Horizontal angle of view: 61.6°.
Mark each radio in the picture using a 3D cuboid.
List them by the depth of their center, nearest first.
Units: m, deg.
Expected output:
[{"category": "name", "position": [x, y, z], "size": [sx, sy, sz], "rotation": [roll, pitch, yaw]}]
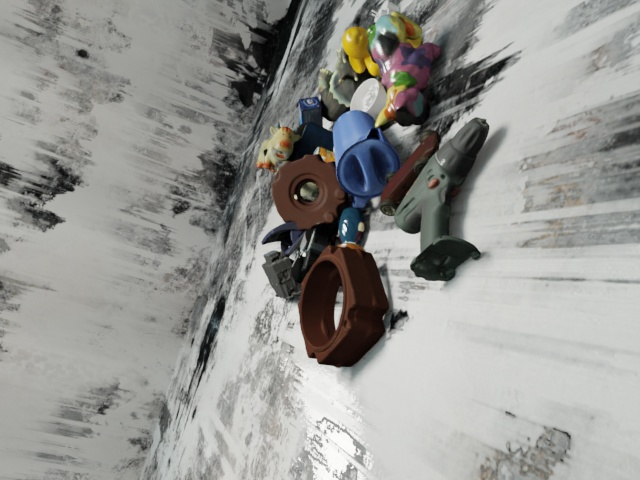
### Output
[{"category": "radio", "position": [-0.023, -0.199, 1.496], "size": [0.073, 0.131, 0.229], "rotation": [-155, 84, -72]}]

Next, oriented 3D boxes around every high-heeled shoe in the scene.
[{"category": "high-heeled shoe", "position": [-0.003, -0.004, 1.398], "size": [0.249, 0.086, 0.145], "rotation": [-60, -16, -20]}]

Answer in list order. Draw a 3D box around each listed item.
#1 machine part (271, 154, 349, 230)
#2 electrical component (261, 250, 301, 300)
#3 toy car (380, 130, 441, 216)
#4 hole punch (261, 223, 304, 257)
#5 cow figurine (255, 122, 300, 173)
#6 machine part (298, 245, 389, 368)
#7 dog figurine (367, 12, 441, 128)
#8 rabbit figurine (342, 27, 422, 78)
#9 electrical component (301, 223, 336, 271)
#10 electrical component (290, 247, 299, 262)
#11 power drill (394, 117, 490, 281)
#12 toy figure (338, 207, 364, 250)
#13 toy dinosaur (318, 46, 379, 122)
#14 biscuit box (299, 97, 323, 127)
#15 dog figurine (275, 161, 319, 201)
[{"category": "machine part", "position": [-0.024, -0.108, 1.215], "size": [0.056, 0.179, 0.179], "rotation": [-30, -38, -79]}, {"category": "electrical component", "position": [-0.108, 0.092, 1.465], "size": [0.134, 0.058, 0.115], "rotation": [66, 159, -5]}, {"category": "toy car", "position": [0.171, -0.121, 1.005], "size": [0.202, 0.053, 0.089], "rotation": [-52, 16, 53]}, {"category": "hole punch", "position": [-0.096, -0.008, 1.537], "size": [0.116, 0.092, 0.142], "rotation": [-46, 0, -31]}, {"category": "cow figurine", "position": [-0.115, -0.249, 1.474], "size": [0.195, 0.085, 0.127], "rotation": [-162, 84, -73]}, {"category": "machine part", "position": [0.036, 0.127, 1.043], "size": [0.201, 0.087, 0.201], "rotation": [-54, 36, 38]}, {"category": "dog figurine", "position": [0.152, -0.329, 1.082], "size": [0.108, 0.191, 0.219], "rotation": [-31, 28, 53]}, {"category": "rabbit figurine", "position": [0.127, -0.447, 1.256], "size": [0.162, 0.173, 0.121], "rotation": [36, 111, 66]}, {"category": "electrical component", "position": [-0.004, 0.021, 1.268], "size": [0.075, 0.048, 0.119], "rotation": [120, 167, -66]}, {"category": "electrical component", "position": [-0.056, 0.047, 1.487], "size": [0.102, 0.045, 0.078], "rotation": [151, 134, -63]}, {"category": "power drill", "position": [0.194, -0.054, 0.840], "size": [0.232, 0.086, 0.207], "rotation": [128, 150, -46]}, {"category": "toy figure", "position": [0.067, 0.005, 1.171], "size": [0.064, 0.058, 0.154], "rotation": [138, 141, -65]}, {"category": "toy dinosaur", "position": [0.055, -0.409, 1.522], "size": [0.404, 0.131, 0.192], "rotation": [133, 151, -63]}, {"category": "biscuit box", "position": [-0.024, -0.315, 1.572], "size": [0.202, 0.063, 0.059], "rotation": [88, 169, -45]}, {"category": "dog figurine", "position": [-0.026, -0.151, 1.358], "size": [0.191, 0.172, 0.121], "rotation": [-103, 20, -59]}]
